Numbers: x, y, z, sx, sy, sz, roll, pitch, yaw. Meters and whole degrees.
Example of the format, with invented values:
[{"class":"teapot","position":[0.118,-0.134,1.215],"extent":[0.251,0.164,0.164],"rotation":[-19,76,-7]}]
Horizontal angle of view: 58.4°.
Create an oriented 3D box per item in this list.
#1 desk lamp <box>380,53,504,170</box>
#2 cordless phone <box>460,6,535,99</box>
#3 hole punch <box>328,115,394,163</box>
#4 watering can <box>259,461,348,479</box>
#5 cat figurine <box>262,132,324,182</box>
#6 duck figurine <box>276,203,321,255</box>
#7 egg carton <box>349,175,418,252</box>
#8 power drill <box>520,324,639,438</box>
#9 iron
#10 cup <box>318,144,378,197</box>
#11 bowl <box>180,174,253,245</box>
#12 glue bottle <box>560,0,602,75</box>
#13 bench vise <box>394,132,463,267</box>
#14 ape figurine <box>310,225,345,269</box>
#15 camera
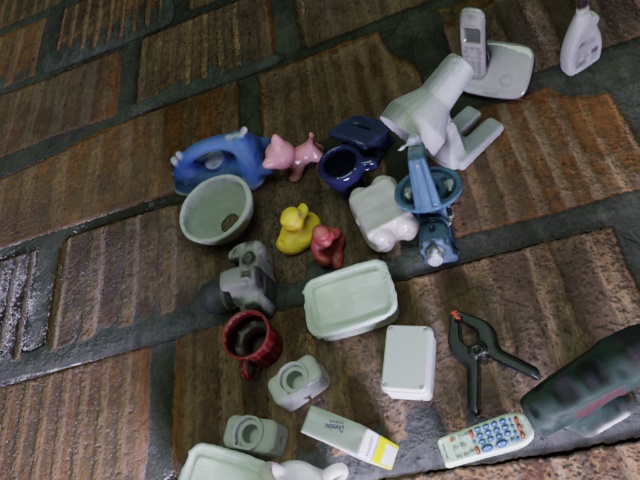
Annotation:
[{"class":"desk lamp","position":[0.225,-0.225,1.058],"extent":[0.203,0.214,0.117],"rotation":[-44,55,-7]},{"class":"cordless phone","position":[0.338,-0.367,1.112],"extent":[0.147,0.185,0.094],"rotation":[15,68,28]},{"class":"hole punch","position":[0.084,-0.216,1.184],"extent":[0.108,0.091,0.101],"rotation":[25,73,31]},{"class":"watering can","position":[-0.040,0.379,0.827],"extent":[0.100,0.195,0.173],"rotation":[30,76,32]},{"class":"cat figurine","position":[-0.059,-0.183,1.206],"extent":[0.127,0.118,0.067],"rotation":[-27,55,6]},{"class":"duck figurine","position":[-0.052,-0.027,1.132],"extent":[0.077,0.086,0.104],"rotation":[36,79,34]},{"class":"egg carton","position":[0.119,-0.051,1.088],"extent":[0.107,0.070,0.150],"rotation":[-29,55,4]},{"class":"power drill","position":[0.377,0.190,0.761],"extent":[0.229,0.209,0.075],"rotation":[-32,55,2]},{"class":"iron","position":[-0.236,-0.172,1.255],"extent":[0.258,0.142,0.118],"rotation":[-15,57,14]},{"class":"cup","position":[0.065,-0.131,1.141],"extent":[0.117,0.095,0.091],"rotation":[-4,60,20]},{"class":"bowl","position":[-0.207,-0.052,1.215],"extent":[0.167,0.075,0.167],"rotation":[-10,59,17]},{"class":"glue bottle","position":[0.491,-0.392,1.074],"extent":[0.078,0.174,0.037],"rotation":[-32,55,2]},{"class":"bench vise","position":[0.195,-0.069,0.976],"extent":[0.121,0.220,0.207],"rotation":[-25,56,7]},{"class":"ape figurine","position":[0.010,0.004,1.086],"extent":[0.078,0.092,0.076],"rotation":[-46,56,-8]},{"class":"camera","position":[-0.164,0.081,1.106],"extent":[0.136,0.101,0.143],"rotation":[-14,57,14]}]
